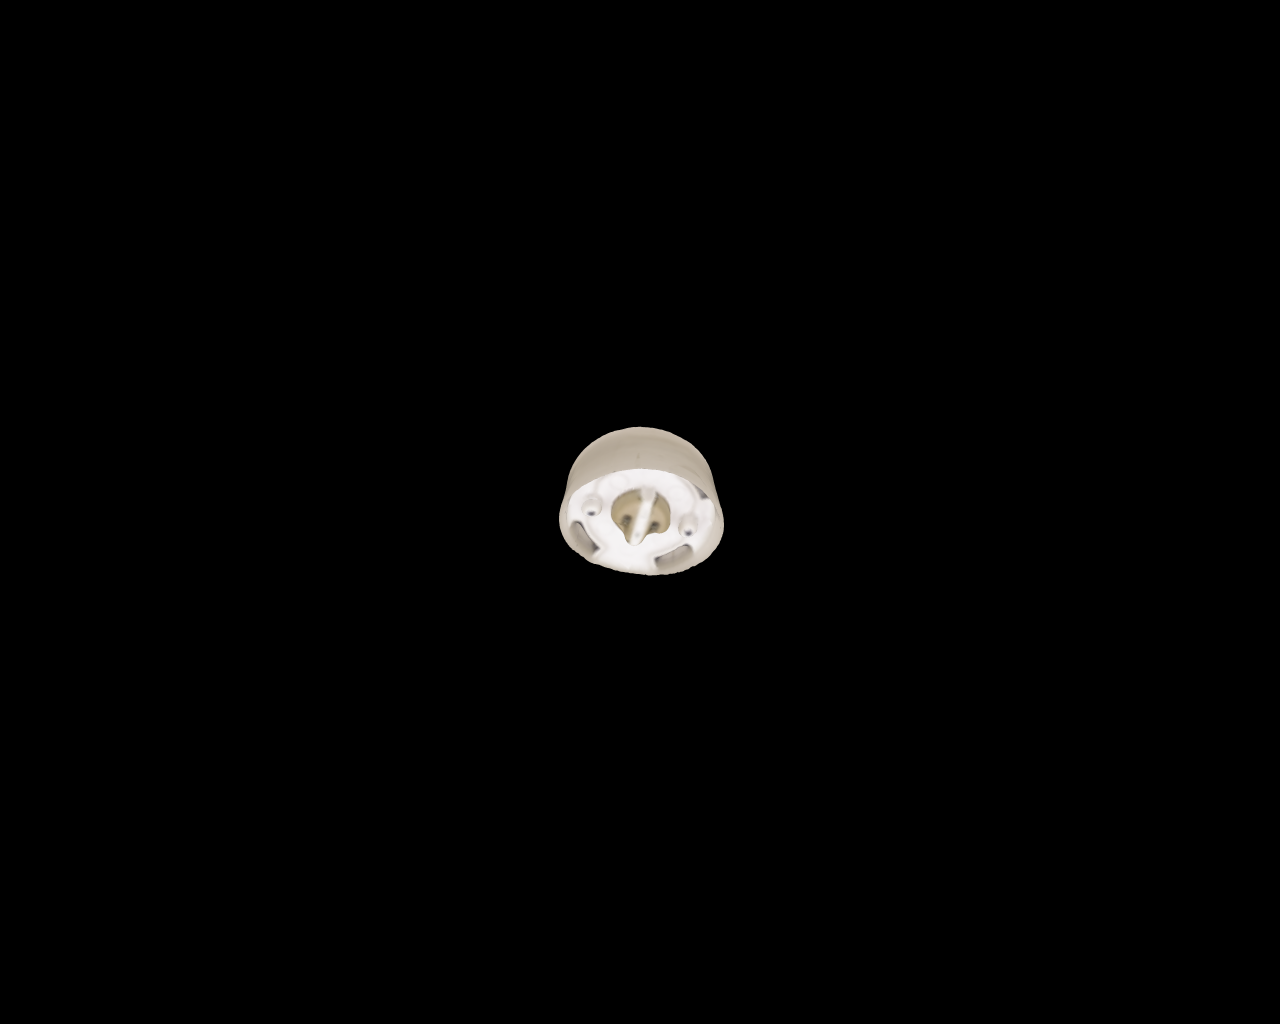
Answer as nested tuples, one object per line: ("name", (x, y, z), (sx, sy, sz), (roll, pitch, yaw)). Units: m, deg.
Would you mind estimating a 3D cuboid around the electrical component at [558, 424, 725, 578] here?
("electrical component", (0.001, -0.003, 0.650), (0.099, 0.099, 0.064), (0, 36, 0))
